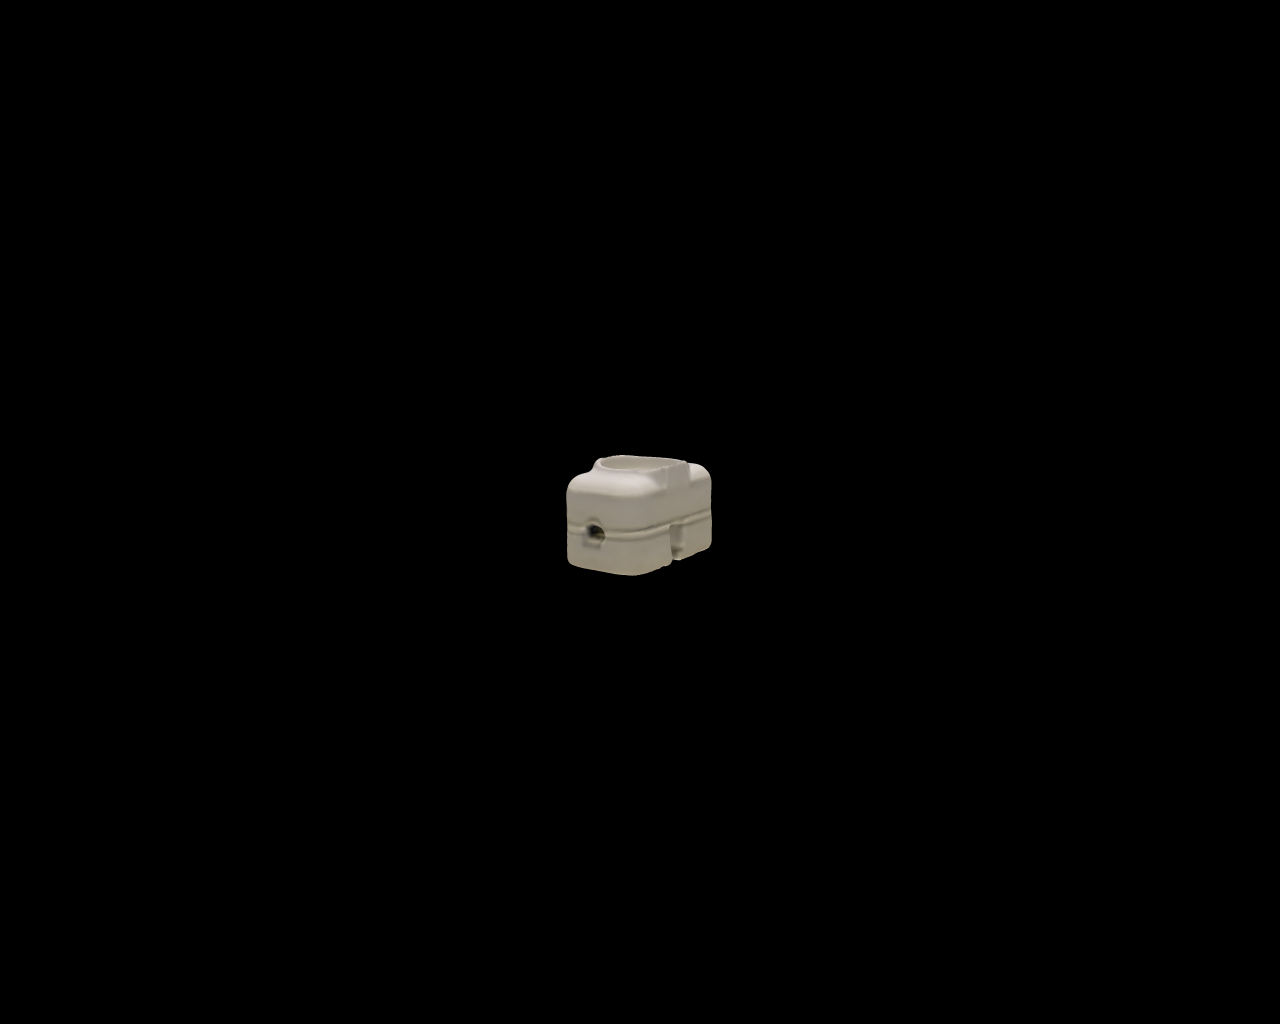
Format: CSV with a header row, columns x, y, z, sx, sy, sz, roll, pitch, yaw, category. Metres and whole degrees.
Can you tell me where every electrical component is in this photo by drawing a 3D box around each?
x,y,z,sx,sy,sz,roll,pitch,yaw,category
0.001,-0.003,0.650,0.054,0.059,0.095,8,14,35,electrical component
